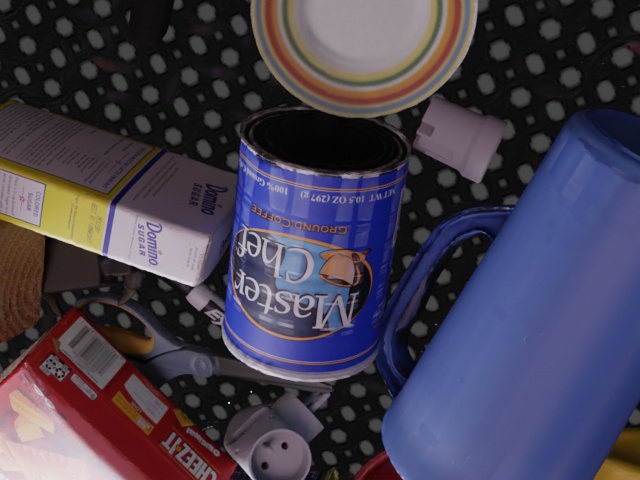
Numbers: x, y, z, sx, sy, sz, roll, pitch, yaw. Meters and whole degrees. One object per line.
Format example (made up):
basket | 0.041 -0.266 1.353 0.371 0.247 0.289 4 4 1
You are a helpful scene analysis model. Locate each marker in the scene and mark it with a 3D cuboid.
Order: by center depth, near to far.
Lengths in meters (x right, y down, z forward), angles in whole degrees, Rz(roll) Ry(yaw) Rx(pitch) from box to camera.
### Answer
marker | -0.065 0.055 0.745 0.121 0.020 0.020 41 118 -7

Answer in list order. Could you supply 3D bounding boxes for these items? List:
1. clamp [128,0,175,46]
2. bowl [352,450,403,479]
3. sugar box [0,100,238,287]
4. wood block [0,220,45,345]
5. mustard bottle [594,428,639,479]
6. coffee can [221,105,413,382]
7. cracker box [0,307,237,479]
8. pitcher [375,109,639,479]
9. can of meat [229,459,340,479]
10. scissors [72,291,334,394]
clamp | -0.084 -0.180 0.573 0.210 0.036 0.164 8 135 46
bowl | 0.090 0.224 0.766 0.162 0.055 0.162 6 117 12
sugar box | -0.140 -0.032 0.682 0.176 0.093 0.048 21 120 5
wood block | -0.293 -0.003 0.712 0.206 0.090 0.090 22 119 21
mustard bottle | 0.207 0.221 0.730 0.096 0.058 0.192 9 118 0
coffee can | -0.004 0.001 0.655 0.103 0.102 0.140 12 118 9
cracker box | -0.189 0.168 0.785 0.164 0.072 0.214 46 129 -8
pitcher | 0.134 0.044 0.634 0.149 0.145 0.243 20 116 -9
can of meat | -0.032 0.215 0.794 0.084 0.057 0.102 4 116 15
scissors | -0.093 0.100 0.761 0.202 0.016 0.096 24 116 13
